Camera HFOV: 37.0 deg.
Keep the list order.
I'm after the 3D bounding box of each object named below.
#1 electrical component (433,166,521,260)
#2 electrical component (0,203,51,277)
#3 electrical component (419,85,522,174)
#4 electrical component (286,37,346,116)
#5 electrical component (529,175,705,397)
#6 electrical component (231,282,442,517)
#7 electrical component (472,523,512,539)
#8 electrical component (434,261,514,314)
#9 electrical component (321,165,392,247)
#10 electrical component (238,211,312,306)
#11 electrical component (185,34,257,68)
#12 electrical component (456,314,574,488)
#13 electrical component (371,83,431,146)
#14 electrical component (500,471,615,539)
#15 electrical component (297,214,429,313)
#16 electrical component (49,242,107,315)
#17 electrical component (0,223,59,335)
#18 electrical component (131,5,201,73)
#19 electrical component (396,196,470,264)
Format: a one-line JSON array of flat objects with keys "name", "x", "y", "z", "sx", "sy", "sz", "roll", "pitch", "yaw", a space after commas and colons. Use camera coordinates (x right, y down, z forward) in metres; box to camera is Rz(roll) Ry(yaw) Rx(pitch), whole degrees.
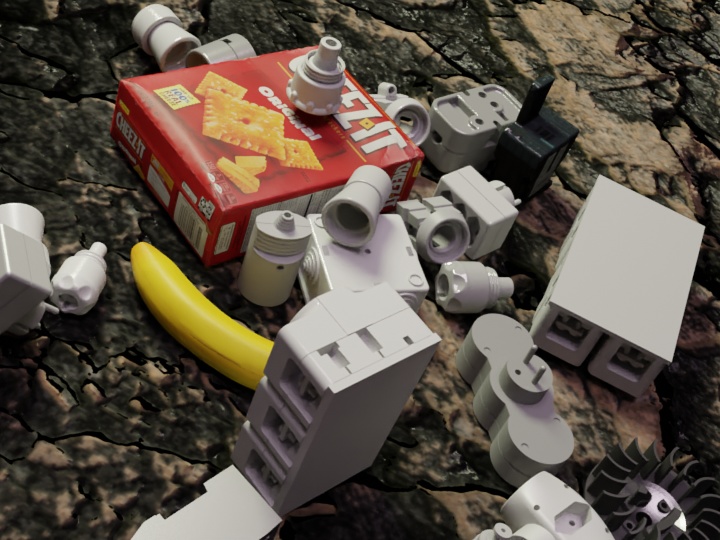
[{"name": "electrical component", "x": 0.112, "y": -0.057, "z": 0.961, "sx": 0.077, "sy": 0.047, "sz": 0.065, "roll": -24, "pitch": 60, "yaw": -37}, {"name": "electrical component", "x": -0.249, "y": -0.014, "z": 0.779, "sx": 0.045, "sy": 0.045, "sz": 0.055, "roll": -2, "pitch": 50, "yaw": -23}, {"name": "electrical component", "x": 0.105, "y": -0.131, "z": 1.019, "sx": 0.095, "sy": 0.059, "sz": 0.053, "roll": -21, "pitch": 59, "yaw": -35}, {"name": "electrical component", "x": -0.032, "y": -0.163, "z": 0.892, "sx": 0.048, "sy": 0.062, "sz": 0.048, "roll": 12, "pitch": 44, "yaw": -12}, {"name": "electrical component", "x": 0.222, "y": 0.012, "z": 0.929, "sx": 0.105, "sy": 0.060, "sz": 0.186, "roll": 27, "pitch": 44, "yaw": 5}, {"name": "electrical component", "x": -0.022, "y": 0.083, "z": 0.701, "sx": 0.089, "sy": 0.150, "sz": 0.061, "roll": -23, "pitch": 61, "yaw": -36}, {"name": "electrical component", "x": 0.076, "y": 0.193, "z": 0.692, "sx": 0.040, "sy": 0.078, "sz": 0.040, "roll": 17, "pitch": 31, "yaw": -11}, {"name": "electrical component", "x": 0.096, "y": 0.014, "z": 0.890, "sx": 0.062, "sy": 0.043, "sz": 0.043, "roll": 1, "pitch": 48, "yaw": -22}, {"name": "electrical component", "x": 0.001, "y": -0.054, "z": 0.848, "sx": 0.044, "sy": 0.044, "sz": 0.065, "roll": 26, "pitch": 39, "yaw": 3}, {"name": "electrical component", "x": -0.065, "y": -0.014, "z": 0.826, "sx": 0.043, "sy": 0.081, "sz": 0.043, "roll": 11, "pitch": 45, "yaw": -12}, {"name": "electrical component", "x": -0.126, "y": -0.182, "z": 0.981, "sx": 0.047, "sy": 0.055, "sz": 0.055, "roll": -26, "pitch": 62, "yaw": -34}, {"name": "electrical component", "x": 0.121, "y": 0.087, "z": 0.809, "sx": 0.052, "sy": 0.073, "sz": 0.138, "roll": 0, "pitch": 48, "yaw": -21}, {"name": "electrical component", "x": 0.034, "y": -0.136, "z": 0.990, "sx": 0.048, "sy": 0.066, "sz": 0.055, "roll": -5, "pitch": 18, "yaw": -26}, {"name": "electrical component", "x": 0.126, "y": 0.189, "z": 0.736, "sx": 0.079, "sy": 0.043, "sz": 0.077, "roll": -24, "pitch": 60, "yaw": -37}, {"name": "electrical component", "x": 0.000, "y": 0.000, "z": 0.861, "sx": 0.100, "sy": 0.048, "sz": 0.099, "roll": -1, "pitch": 49, "yaw": -22}, {"name": "electrical component", "x": -0.202, "y": 0.003, "z": 0.789, "sx": 0.035, "sy": 0.035, "sz": 0.061, "roll": 20, "pitch": 42, "yaw": -3}, {"name": "electrical component", "x": -0.241, "y": 0.021, "z": 0.735, "sx": 0.076, "sy": 0.083, "sz": 0.047, "roll": 34, "pitch": 27, "yaw": -49}, {"name": "electrical component", "x": -0.180, "y": -0.213, "z": 0.994, "sx": 0.045, "sy": 0.045, "sz": 0.055, "roll": -23, "pitch": 59, "yaw": -36}, {"name": "electrical component", "x": 0.062, "y": -0.034, "z": 0.908, "sx": 0.066, "sy": 0.048, "sz": 0.055, "roll": -9, "pitch": 26, "yaw": -22}]
